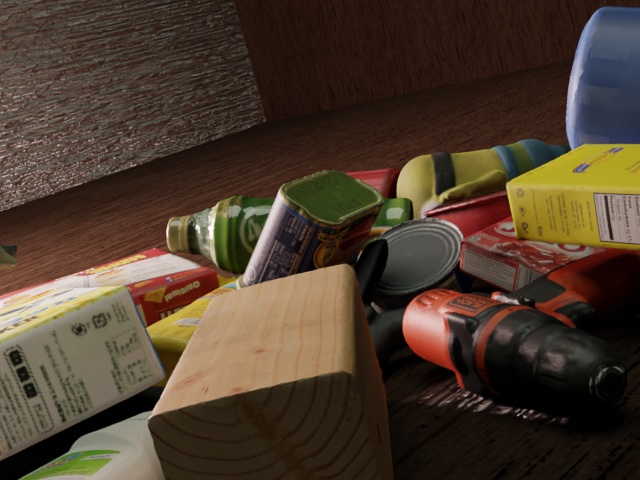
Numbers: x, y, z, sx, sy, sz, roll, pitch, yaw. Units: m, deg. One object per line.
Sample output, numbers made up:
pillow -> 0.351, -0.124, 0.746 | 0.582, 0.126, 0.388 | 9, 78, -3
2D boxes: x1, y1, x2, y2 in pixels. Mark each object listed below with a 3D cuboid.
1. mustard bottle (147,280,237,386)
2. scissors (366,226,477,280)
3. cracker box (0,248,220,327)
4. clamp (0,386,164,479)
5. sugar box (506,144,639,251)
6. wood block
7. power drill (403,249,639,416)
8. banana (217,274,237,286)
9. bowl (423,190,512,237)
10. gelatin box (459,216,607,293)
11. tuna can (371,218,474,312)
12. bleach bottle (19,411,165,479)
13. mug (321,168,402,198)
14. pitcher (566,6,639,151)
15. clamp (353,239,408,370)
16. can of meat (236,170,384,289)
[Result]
mustard bottle -> -0.057, 0.065, 0.791 | 0.096, 0.058, 0.191 | 2, 17, 27
scissors -> 0.092, 0.035, 0.836 | 0.202, 0.016, 0.096 | 19, 59, 42
cracker box -> -0.186, 0.069, 0.927 | 0.164, 0.072, 0.214 | -18, 10, -20
clamp -> -0.163, 0.130, 0.664 | 0.210, 0.036, 0.164 | -12, 11, 34
sugar box -> 0.208, -0.027, 0.627 | 0.093, 0.048, 0.177 | -26, 18, -39
wood block -> -0.015, 0.084, 0.544 | 0.090, 0.091, 0.206 | -14, 10, 4
power drill -> 0.163, 0.039, 0.624 | 0.187, 0.057, 0.185 | -18, 14, -21
banana -> -0.079, 0.048, 0.976 | 0.069, 0.037, 0.198 | -21, 12, -20
bowl -> 0.170, -0.017, 0.881 | 0.162, 0.055, 0.162 | -15, 1, 0
gelatin box -> 0.156, 0.014, 0.764 | 0.073, 0.030, 0.089 | -22, 35, -40
tuna can -> 0.073, 0.023, 0.812 | 0.086, 0.033, 0.086 | -17, 35, 12
bleach bottle -> -0.118, 0.137, 0.496 | 0.103, 0.068, 0.250 | -10, 9, 29
mug -> 0.040, -0.031, 1.054 | 0.082, 0.093, 0.117 | -4, -16, 29
pitcher -> 0.291, -0.080, 0.704 | 0.243, 0.145, 0.149 | 12, 20, 23
clamp -> 0.035, 0.061, 0.710 | 0.120, 0.039, 0.171 | 16, 41, 38
can of meat -> -0.005, 0.001, 0.775 | 0.057, 0.084, 0.101 | 33, 27, 18
